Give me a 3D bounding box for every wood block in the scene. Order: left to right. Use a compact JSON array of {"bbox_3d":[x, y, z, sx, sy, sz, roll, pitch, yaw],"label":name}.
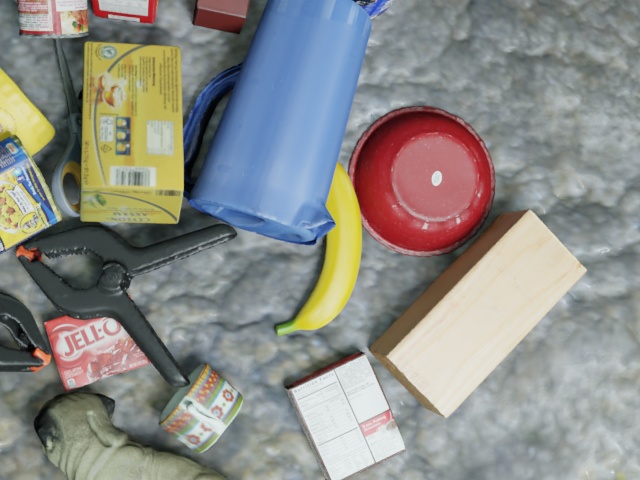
[{"bbox_3d":[0.159,0.074,1.091,0.206,0.091,0.090,-45,95,-8],"label":"wood block"}]

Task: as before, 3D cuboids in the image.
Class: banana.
[{"bbox_3d":[0.010,0.010,1.099,0.069,0.037,0.198,14,86,-8],"label":"banana"}]

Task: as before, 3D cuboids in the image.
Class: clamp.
[{"bbox_3d":[-0.333,0.064,1.031,0.171,0.039,0.120,35,56,-28],"label":"clamp"},{"bbox_3d":[-0.191,0.032,1.044,0.210,0.036,0.164,22,78,8],"label":"clamp"}]

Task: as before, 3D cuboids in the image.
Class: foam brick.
[{"bbox_3d":[-0.098,-0.244,1.074,0.051,0.078,0.053,11,86,-9],"label":"foam brick"}]

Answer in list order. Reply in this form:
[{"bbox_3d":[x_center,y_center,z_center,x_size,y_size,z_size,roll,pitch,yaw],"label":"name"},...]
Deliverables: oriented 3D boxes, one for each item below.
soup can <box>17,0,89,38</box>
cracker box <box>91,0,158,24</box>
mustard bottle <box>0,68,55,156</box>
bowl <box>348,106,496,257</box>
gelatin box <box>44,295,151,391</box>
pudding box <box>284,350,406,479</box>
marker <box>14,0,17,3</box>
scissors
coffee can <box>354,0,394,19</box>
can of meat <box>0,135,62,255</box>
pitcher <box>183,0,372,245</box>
[{"bbox_3d":[-0.263,-0.251,1.040,0.068,0.068,0.102,-2,107,-9],"label":"soup can"},{"bbox_3d":[-0.181,-0.310,0.996,0.072,0.214,0.164,4,87,-9],"label":"cracker box"},{"bbox_3d":[-0.360,-0.079,1.037,0.191,0.058,0.096,-42,115,-7],"label":"mustard bottle"},{"bbox_3d":[0.113,-0.063,1.109,0.162,0.055,0.162,0,88,-9],"label":"bowl"},{"bbox_3d":[-0.222,0.102,1.065,0.089,0.030,0.073,-17,89,-9],"label":"gelatin box"},{"bbox_3d":[0.027,0.182,1.094,0.090,0.039,0.113,-24,89,-8],"label":"pudding box"},{"bbox_3d":[-0.270,-0.288,1.080,0.020,0.020,0.121,35,83,-5],"label":"marker"},{"bbox_3d":[-0.249,-0.105,1.050,0.016,0.096,0.202,-21,93,29],"label":"scissors"},{"bbox_3d":[0.048,-0.286,1.065,0.102,0.140,0.103,0,87,-9],"label":"coffee can"},{"bbox_3d":[-0.305,-0.039,1.018,0.083,0.058,0.102,-32,136,-18],"label":"can of meat"},{"bbox_3d":[-0.042,-0.126,1.061,0.149,0.145,0.243,20,81,-19],"label":"pitcher"}]
